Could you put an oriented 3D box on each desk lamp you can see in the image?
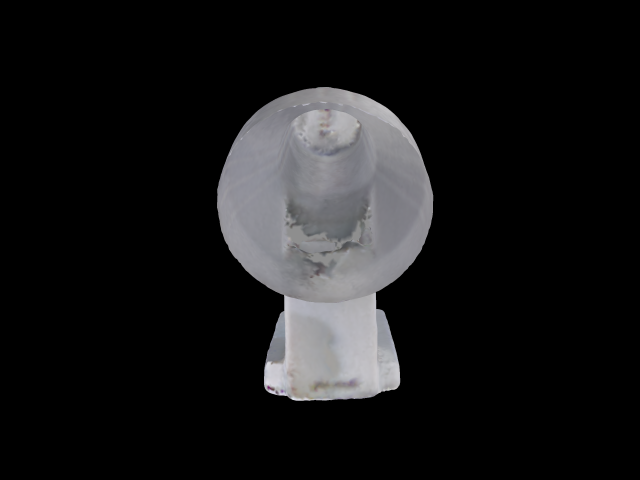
[{"bbox_3d":[0.004,0.001,0.400,0.118,0.213,0.203,0,13,0],"label":"desk lamp"}]
